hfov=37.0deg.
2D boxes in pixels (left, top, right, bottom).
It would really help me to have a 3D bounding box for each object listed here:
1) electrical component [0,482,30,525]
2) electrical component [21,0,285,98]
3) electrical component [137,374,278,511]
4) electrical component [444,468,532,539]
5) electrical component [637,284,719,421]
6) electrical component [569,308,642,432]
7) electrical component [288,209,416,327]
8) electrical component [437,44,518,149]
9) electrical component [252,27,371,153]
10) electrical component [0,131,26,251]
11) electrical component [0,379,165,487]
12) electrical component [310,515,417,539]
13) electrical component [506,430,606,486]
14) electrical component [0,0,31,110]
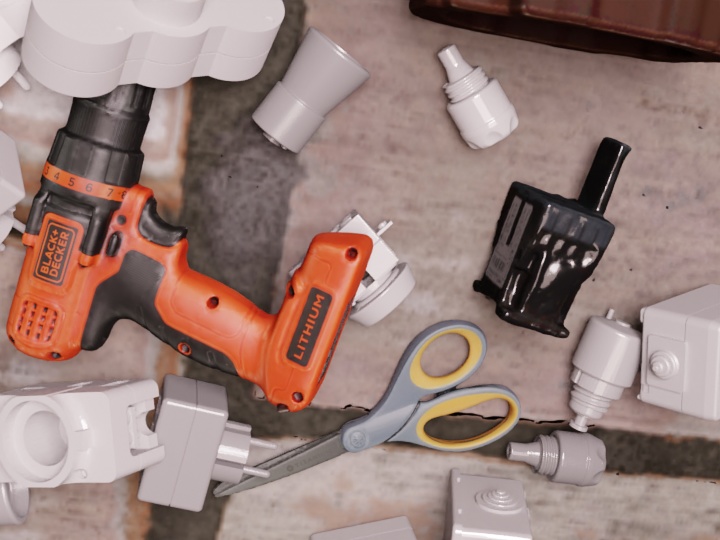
[{"bbox_3d":[-0.236,0.136,0.641,0.065,0.044,0.044,-11,105,-1],"label":"electrical component"},{"bbox_3d":[-0.100,-0.136,0.551,0.138,0.052,0.073,-14,151,-35],"label":"electrical component"},{"bbox_3d":[-0.089,0.108,0.653,0.077,0.047,0.065,14,101,-12],"label":"electrical component"},{"bbox_3d":[0.077,0.183,0.672,0.048,0.099,0.099,5,103,3],"label":"electrical component"},{"bbox_3d":[0.215,0.051,0.658,0.096,0.061,0.061,-14,109,-41],"label":"electrical component"},{"bbox_3d":[0.154,0.065,0.684,0.040,0.040,0.078,19,100,-13],"label":"electrical component"},{"bbox_3d":[0.000,0.000,0.642,0.066,0.048,0.055,-42,98,3],"label":"electrical component"},{"bbox_3d":[0.066,-0.103,0.632,0.035,0.035,0.061,-32,104,0],"label":"electrical component"},{"bbox_3d":[-0.031,-0.100,0.615,0.044,0.044,0.065,37,100,-15],"label":"electrical component"},{"bbox_3d":[-0.218,-0.033,0.596,0.083,0.047,0.076,-33,141,12],"label":"electrical component"},{"bbox_3d":[-0.166,0.091,0.610,0.089,0.056,0.050,-5,92,23],"label":"electrical component"},{"bbox_3d":[0.008,0.197,0.675,0.066,0.076,0.047,-10,105,-6],"label":"electrical component"},{"bbox_3d":[0.126,0.120,0.697,0.061,0.035,0.035,8,102,-8],"label":"electrical component"},{"bbox_3d":[-0.209,-0.118,0.578,0.138,0.052,0.073,-35,132,0],"label":"electrical component"}]
